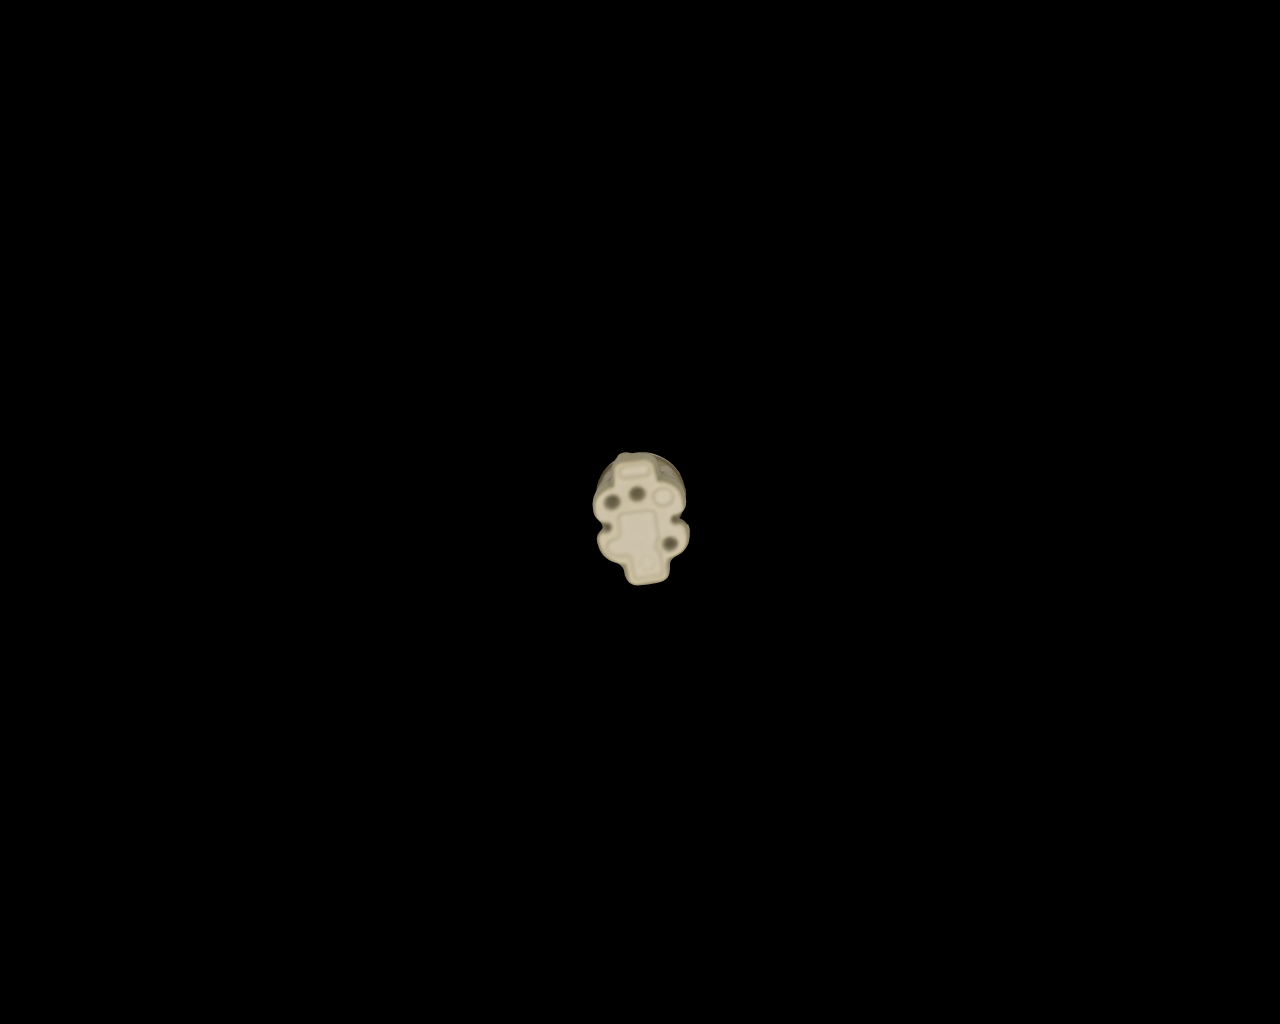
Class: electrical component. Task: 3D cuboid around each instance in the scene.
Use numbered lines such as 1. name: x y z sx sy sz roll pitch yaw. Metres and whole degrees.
1. electrical component: 0.001 -0.003 0.650 0.058 0.078 0.057 -7 20 2
